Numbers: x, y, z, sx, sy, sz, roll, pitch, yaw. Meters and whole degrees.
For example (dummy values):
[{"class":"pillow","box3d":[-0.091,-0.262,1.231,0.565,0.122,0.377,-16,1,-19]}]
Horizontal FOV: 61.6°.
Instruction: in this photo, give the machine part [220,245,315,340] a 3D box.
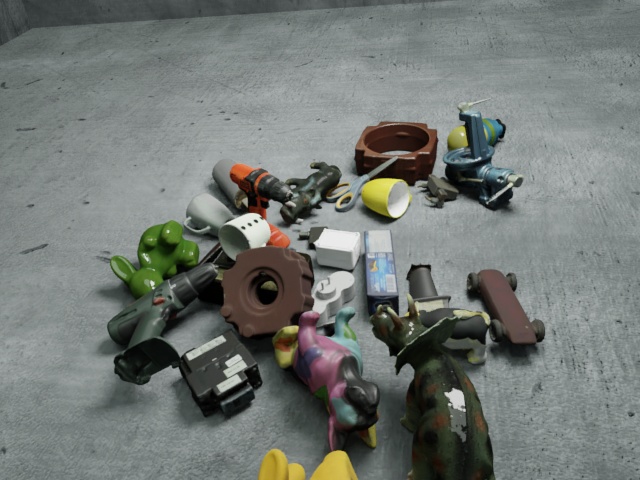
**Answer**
[{"class":"machine part","box3d":[-0.096,0.094,0.964,0.180,0.056,0.179,-5,75,17]}]

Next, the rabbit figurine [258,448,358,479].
[{"class":"rabbit figurine","box3d":[-0.029,0.349,0.686,0.173,0.121,0.162,-31,47,1]}]

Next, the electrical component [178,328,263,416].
[{"class":"electrical component","box3d":[-0.167,0.228,0.908,0.115,0.058,0.134,-27,41,-20]}]

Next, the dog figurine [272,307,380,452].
[{"class":"dog figurine","box3d":[0.014,0.226,0.845,0.108,0.191,0.219,5,57,-35]}]

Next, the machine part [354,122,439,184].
[{"class":"machine part","box3d":[0.203,-0.231,1.418,0.201,0.087,0.201,6,41,17]}]

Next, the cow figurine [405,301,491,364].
[{"class":"cow figurine","box3d":[0.202,0.149,0.916,0.168,0.098,0.068,6,46,17]}]

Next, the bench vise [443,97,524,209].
[{"class":"bench vise","box3d":[0.365,-0.197,1.239,0.129,0.240,0.224,-21,23,-11]}]

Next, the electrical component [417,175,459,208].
[{"class":"electrical component","box3d":[0.285,-0.120,1.298,0.078,0.045,0.102,10,34,-25]}]

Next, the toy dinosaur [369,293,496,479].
[{"class":"toy dinosaur","box3d":[0.169,0.242,0.724,0.131,0.191,0.405,-10,36,-1]}]

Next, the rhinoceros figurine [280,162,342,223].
[{"class":"rhinoceros figurine","box3d":[-0.026,-0.112,1.306,0.112,0.073,0.190,26,58,40]}]

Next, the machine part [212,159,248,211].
[{"class":"machine part","box3d":[-0.214,-0.143,1.382,0.079,0.079,0.243,-22,39,-18]}]

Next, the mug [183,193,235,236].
[{"class":"mug","box3d":[-0.259,-0.049,1.266,0.107,0.080,0.109,28,45,25]}]

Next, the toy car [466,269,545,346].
[{"class":"toy car","box3d":[0.330,0.122,0.965,0.089,0.053,0.202,2,34,-5]}]

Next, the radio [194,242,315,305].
[{"class":"radio","box3d":[-0.131,0.075,1.086,0.230,0.073,0.131,10,40,21]}]

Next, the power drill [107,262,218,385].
[{"class":"power drill","box3d":[-0.284,0.143,0.960,0.232,0.085,0.207,-29,34,6]}]

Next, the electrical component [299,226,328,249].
[{"class":"electrical component","box3d":[-0.002,-0.004,1.209,0.094,0.021,0.063,-2,38,7]}]

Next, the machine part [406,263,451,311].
[{"class":"machine part","box3d":[0.202,0.101,1.029,0.084,0.039,0.139,-14,39,5]}]

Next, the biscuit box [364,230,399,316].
[{"class":"biscuit box","box3d":[0.121,0.063,1.069,0.059,0.062,0.203,-3,38,5]}]

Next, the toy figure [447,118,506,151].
[{"class":"toy figure","box3d":[0.418,-0.280,1.442,0.180,0.089,0.082,-26,34,-18]}]

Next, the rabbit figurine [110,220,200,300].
[{"class":"rabbit figurine","box3d":[-0.357,0.055,1.123,0.159,0.121,0.170,-1,52,15]}]
